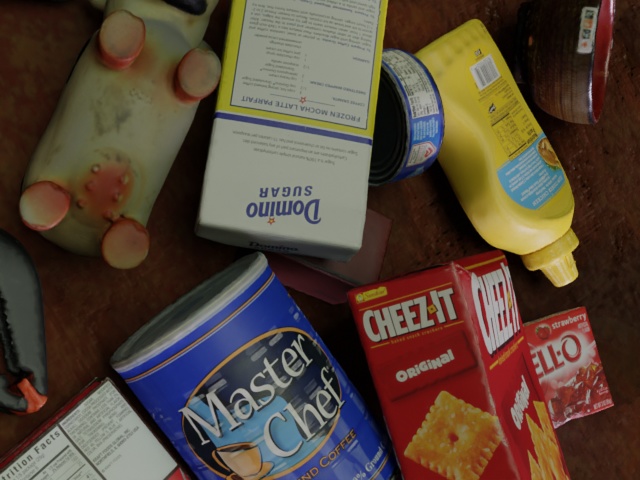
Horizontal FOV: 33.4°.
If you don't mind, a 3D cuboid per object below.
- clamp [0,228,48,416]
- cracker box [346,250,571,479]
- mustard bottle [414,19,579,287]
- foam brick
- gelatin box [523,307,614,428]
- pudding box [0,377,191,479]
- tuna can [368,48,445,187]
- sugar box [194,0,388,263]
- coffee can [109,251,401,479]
[{"bbox_3d":[-0.219,0.009,0.550,0.164,0.036,0.210,-31,94,-30],"label":"clamp"},{"bbox_3d":[0.098,0.117,0.629,0.164,0.072,0.214,-6,79,-72],"label":"cracker box"},{"bbox_3d":[0.125,-0.053,0.738,0.096,0.058,0.191,-37,98,-48],"label":"mustard bottle"},{"bbox_3d":[-0.004,0.001,0.660,0.078,0.053,0.051,24,69,-24],"label":"foam brick"},{"bbox_3d":[0.155,0.092,0.739,0.089,0.030,0.073,-13,85,-31],"label":"gelatin box"},{"bbox_3d":[-0.118,0.144,0.574,0.090,0.039,0.113,-41,97,-28],"label":"pudding box"},{"bbox_3d":[0.040,-0.079,0.683,0.033,0.086,0.086,-16,87,-33],"label":"tuna can"},{"bbox_3d":[-0.014,-0.081,0.616,0.093,0.048,0.176,10,77,-8],"label":"sugar box"},{"bbox_3d":[-0.034,0.092,0.594,0.102,0.103,0.140,-39,99,-30],"label":"coffee can"}]
